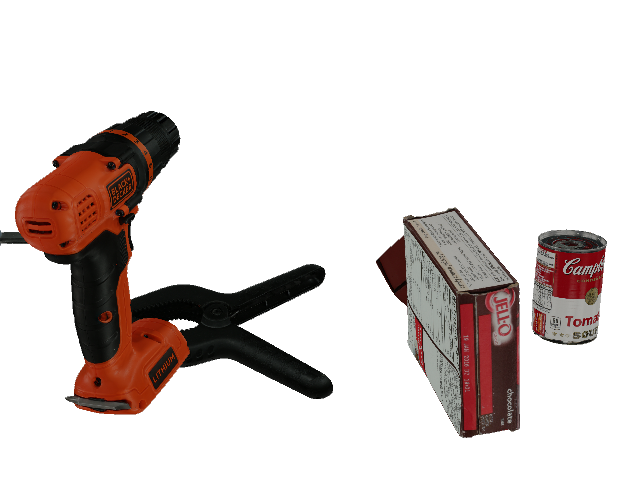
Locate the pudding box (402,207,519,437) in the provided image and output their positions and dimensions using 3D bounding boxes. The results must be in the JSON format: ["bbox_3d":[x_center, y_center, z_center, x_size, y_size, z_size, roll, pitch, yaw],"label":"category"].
[{"bbox_3d":[0.079,0.043,0.605,0.039,0.090,0.113,-8,24,-10],"label":"pudding box"}]

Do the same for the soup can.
[{"bbox_3d":[0.252,0.047,1.088,0.068,0.102,0.068,1,17,0],"label":"soup can"}]

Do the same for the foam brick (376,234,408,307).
[{"bbox_3d":[0.090,0.033,0.805,0.078,0.051,0.053,43,11,-29],"label":"foam brick"}]

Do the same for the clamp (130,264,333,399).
[{"bbox_3d":[-0.087,0.082,0.950,0.210,0.036,0.164,-3,37,-9],"label":"clamp"}]

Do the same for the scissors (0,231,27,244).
[{"bbox_3d":[-0.287,0.004,0.876,0.202,0.016,0.096,7,24,6],"label":"scissors"}]

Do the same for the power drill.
[{"bbox_3d":[-0.142,0.014,0.765,0.057,0.188,0.184,2,25,21],"label":"power drill"}]
